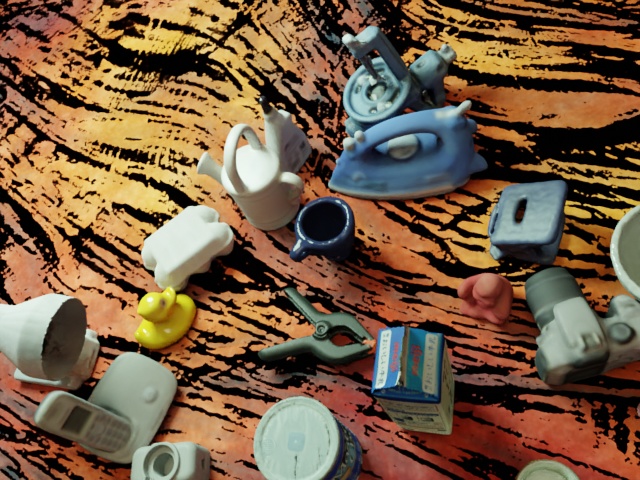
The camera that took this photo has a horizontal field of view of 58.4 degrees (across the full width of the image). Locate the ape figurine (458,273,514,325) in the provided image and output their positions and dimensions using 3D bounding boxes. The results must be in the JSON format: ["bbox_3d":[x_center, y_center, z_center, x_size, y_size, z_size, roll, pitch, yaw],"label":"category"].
[{"bbox_3d":[0.227,0.073,0.774,0.076,0.092,0.077,-30,58,-1],"label":"ape figurine"}]

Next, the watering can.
[{"bbox_3d":[-0.113,-0.103,0.913,0.172,0.194,0.101,-11,59,11],"label":"watering can"}]

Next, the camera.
[{"bbox_3d":[0.330,0.096,0.725,0.143,0.101,0.136,-19,58,6],"label":"camera"}]

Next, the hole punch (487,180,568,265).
[{"bbox_3d":[0.293,-0.028,0.812,0.100,0.091,0.109,12,66,22],"label":"hole punch"}]

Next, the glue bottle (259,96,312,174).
[{"bbox_3d":[-0.066,-0.179,0.954,0.037,0.173,0.078,27,72,28],"label":"glue bottle"}]

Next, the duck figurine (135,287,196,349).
[{"bbox_3d":[-0.254,0.117,0.896,0.105,0.086,0.077,-44,59,-10],"label":"duck figurine"}]

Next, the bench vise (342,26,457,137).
[{"bbox_3d":[0.114,-0.279,0.928,0.207,0.220,0.121,-44,59,-9],"label":"bench vise"}]

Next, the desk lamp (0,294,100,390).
[{"bbox_3d":[-0.424,0.153,0.852,0.202,0.214,0.118,2,62,18],"label":"desk lamp"}]

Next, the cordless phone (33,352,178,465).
[{"bbox_3d":[-0.293,0.220,0.792,0.094,0.185,0.148,14,67,23],"label":"cordless phone"}]

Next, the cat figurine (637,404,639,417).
[{"bbox_3d":[0.412,0.189,0.640,0.128,0.118,0.067,-28,58,0],"label":"cat figurine"}]

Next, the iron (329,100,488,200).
[{"bbox_3d":[0.123,-0.144,0.897,0.258,0.142,0.118,-11,59,10],"label":"iron"}]

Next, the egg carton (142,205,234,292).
[{"bbox_3d":[-0.220,0.012,0.954,0.150,0.069,0.107,-40,58,-7],"label":"egg carton"}]

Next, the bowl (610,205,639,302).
[{"bbox_3d":[0.460,0.032,0.738,0.167,0.075,0.167,-7,60,13],"label":"bowl"}]

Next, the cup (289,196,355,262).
[{"bbox_3d":[0.008,0.003,0.877,0.118,0.095,0.091,-46,59,-11],"label":"cup"}]
